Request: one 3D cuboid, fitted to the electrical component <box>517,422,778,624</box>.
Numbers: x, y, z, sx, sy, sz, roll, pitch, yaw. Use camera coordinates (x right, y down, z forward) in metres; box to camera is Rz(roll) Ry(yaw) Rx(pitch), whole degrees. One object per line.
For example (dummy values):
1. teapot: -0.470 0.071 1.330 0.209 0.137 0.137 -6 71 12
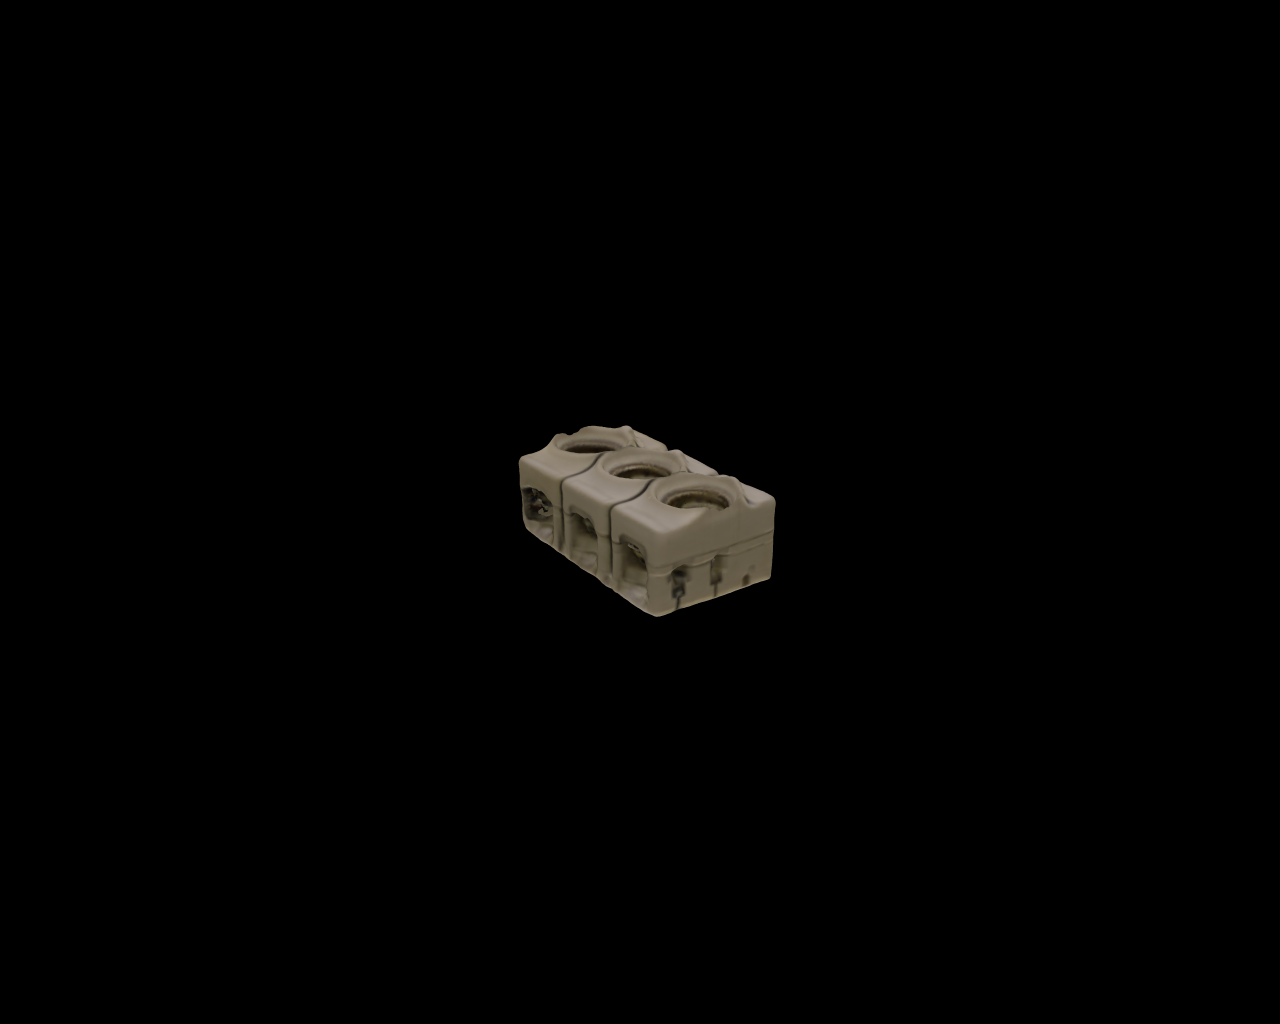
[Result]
1. electrical component: 0.001 -0.003 0.650 0.090 0.061 0.150 -17 29 -32
